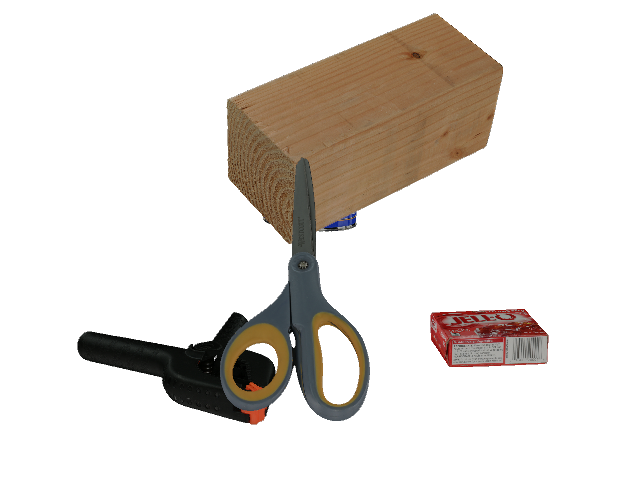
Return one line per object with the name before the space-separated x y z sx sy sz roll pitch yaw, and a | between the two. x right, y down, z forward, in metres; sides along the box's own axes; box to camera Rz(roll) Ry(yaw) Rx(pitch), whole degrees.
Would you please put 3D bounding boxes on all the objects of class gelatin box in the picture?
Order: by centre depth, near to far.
gelatin box | 0.146 0.084 0.933 0.089 0.030 0.073 -1 14 -5

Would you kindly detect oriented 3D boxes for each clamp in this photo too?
clamp | -0.092 0.104 0.916 0.164 0.036 0.210 -9 17 -36

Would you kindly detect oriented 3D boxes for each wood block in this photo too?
wood block | 0.035 -0.094 0.856 0.205 0.090 0.091 -27 55 -25

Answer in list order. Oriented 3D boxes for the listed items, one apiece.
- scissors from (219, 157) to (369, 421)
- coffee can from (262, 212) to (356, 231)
scissors | -0.027 0.029 0.662 0.096 0.202 0.016 -14 -39 -8
coffee can | -0.007 -0.089 1.143 0.103 0.140 0.103 4 12 -1
